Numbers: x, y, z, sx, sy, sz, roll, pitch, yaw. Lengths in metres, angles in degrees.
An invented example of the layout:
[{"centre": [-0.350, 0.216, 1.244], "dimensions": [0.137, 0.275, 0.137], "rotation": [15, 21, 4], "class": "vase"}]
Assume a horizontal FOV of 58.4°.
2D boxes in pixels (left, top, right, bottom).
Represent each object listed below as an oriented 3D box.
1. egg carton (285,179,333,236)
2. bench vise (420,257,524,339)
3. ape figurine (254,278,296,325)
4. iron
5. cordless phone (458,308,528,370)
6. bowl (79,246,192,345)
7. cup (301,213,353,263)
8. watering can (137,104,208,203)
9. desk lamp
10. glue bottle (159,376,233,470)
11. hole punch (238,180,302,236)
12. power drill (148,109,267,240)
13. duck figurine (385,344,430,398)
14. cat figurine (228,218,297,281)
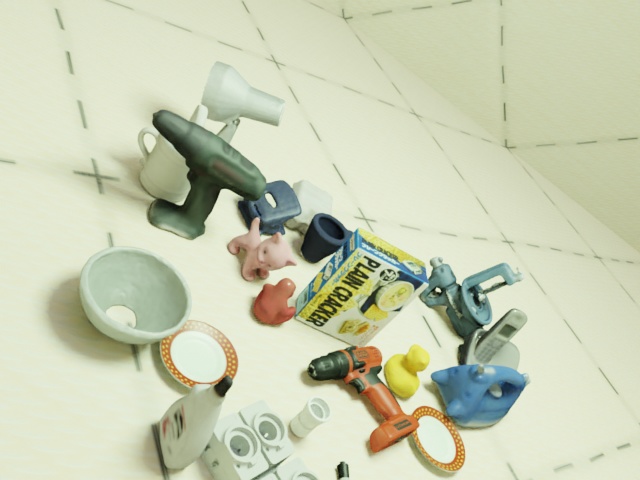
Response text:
[{"centre": [-0.025, -0.072, 1.317], "dimensions": [0.107, 0.069, 0.150], "rotation": [29, 34, -17], "class": "egg carton"}, {"centre": [0.350, 0.111, 1.338], "dimensions": [0.207, 0.219, 0.121], "rotation": [38, 32, -3], "class": "bench vise"}, {"centre": [-0.074, 0.104, 1.031], "dimensions": [0.076, 0.092, 0.077], "rotation": [-8, 55, -50], "class": "ape figurine"}, {"centre": [0.357, 0.304, 1.183], "dimensions": [0.259, 0.141, 0.118], "rotation": [13, 41, -36], "class": "iron"}, {"centre": [0.415, 0.237, 1.284], "dimensions": [0.148, 0.185, 0.094], "rotation": [24, 35, -23], "class": "cordless phone"}, {"centre": [-0.280, 0.093, 0.850], "dimensions": [0.168, 0.074, 0.167], "rotation": [27, 34, -20], "class": "bowl"}, {"centre": [0.011, 0.004, 1.238], "dimensions": [0.118, 0.095, 0.091], "rotation": [8, 44, -40], "class": "cup"}, {"centre": [-0.252, -0.171, 1.088], "dimensions": [0.173, 0.193, 0.100], "rotation": [9, 43, -39], "class": "watering can"}, {"centre": [-0.181, -0.251, 1.241], "dimensions": [0.204, 0.213, 0.118], "rotation": [31, 33, -13], "class": "desk lamp"}, {"centre": [-0.154, 0.221, 0.730], "dimensions": [0.037, 0.173, 0.078], "rotation": [9, 43, -39], "class": "glue bottle"}, {"centre": [-0.106, -0.070, 1.212], "dimensions": [0.101, 0.091, 0.108], "rotation": [2, 48, -44], "class": "hole punch"}, {"centre": [-0.223, -0.105, 1.025], "dimensions": [0.230, 0.208, 0.075], "rotation": [22, 36, -26], "class": "power drill"}, {"centre": [0.179, 0.250, 1.119], "dimensions": [0.078, 0.086, 0.104], "rotation": [32, 33, -12], "class": "duck figurine"}, {"centre": [-0.103, 0.016, 1.085], "dimensions": [0.067, 0.117, 0.127], "rotation": [-4, 52, -48], "class": "cat figurine"}]
